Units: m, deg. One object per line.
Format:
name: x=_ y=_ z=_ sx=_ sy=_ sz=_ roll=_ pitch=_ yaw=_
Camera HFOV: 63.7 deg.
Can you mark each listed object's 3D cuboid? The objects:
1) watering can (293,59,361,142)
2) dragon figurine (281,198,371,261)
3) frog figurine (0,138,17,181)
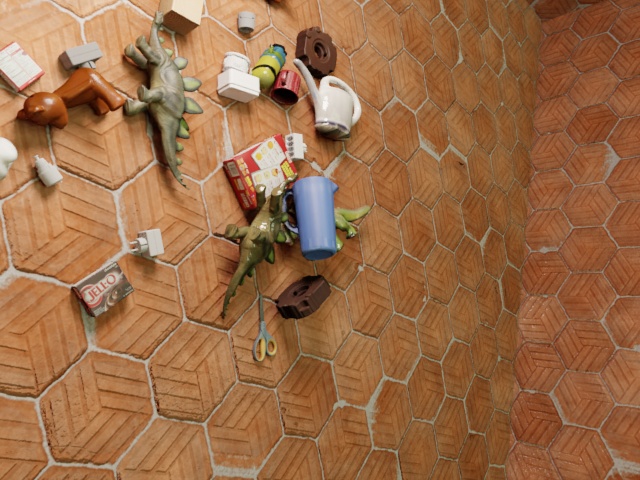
watering can: x=0.023 y=-0.476 z=1.803 sx=0.345 sy=0.227 sz=0.103 roll=16 pitch=-16 yaw=-43
dragon figurine: x=0.005 y=-0.088 z=1.743 sx=0.121 sy=0.240 sz=0.418 roll=-19 pitch=21 yaw=47
frog figurine: x=-0.680 y=-0.167 z=1.032 sx=0.159 sy=0.122 sz=0.139 roll=-5 pitch=12 yaw=45
